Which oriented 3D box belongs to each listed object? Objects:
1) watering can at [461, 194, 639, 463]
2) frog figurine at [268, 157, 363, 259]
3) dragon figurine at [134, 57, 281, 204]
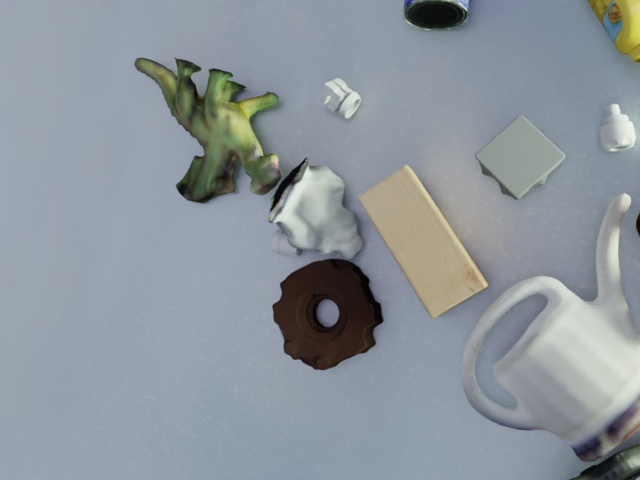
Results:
[{"bbox_3d":[0.345,0.128,0.667,0.227,0.104,0.345,44,103,19],"label":"watering can"},{"bbox_3d":[0.003,-0.042,0.840,0.158,0.122,0.139,34,71,-17],"label":"frog figurine"},{"bbox_3d":[-0.218,-0.188,0.936,0.413,0.122,0.241,20,98,30],"label":"dragon figurine"}]
